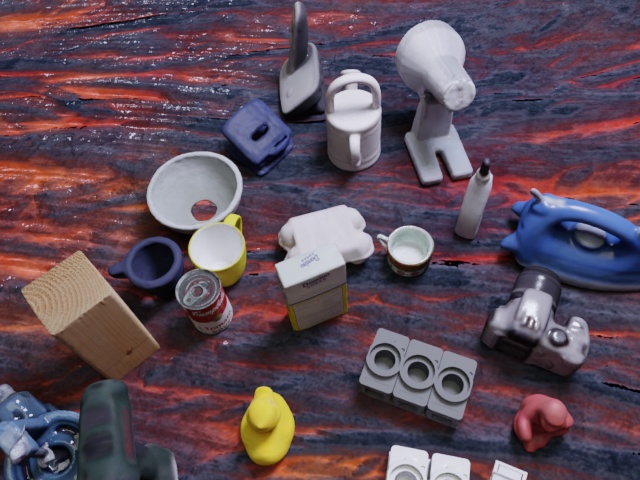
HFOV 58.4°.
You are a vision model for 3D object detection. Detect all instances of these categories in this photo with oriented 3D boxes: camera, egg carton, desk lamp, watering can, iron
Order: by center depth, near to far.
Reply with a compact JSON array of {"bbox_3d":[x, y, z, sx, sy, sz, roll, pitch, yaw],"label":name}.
[{"bbox_3d":[0.331,0.110,0.851,0.143,0.101,0.137,21,63,15],"label":"camera"},{"bbox_3d":[0.426,-0.005,0.891,0.257,0.141,0.119,18,62,14],"label":"iron"},{"bbox_3d":[0.009,0.003,0.953,0.150,0.069,0.107,-16,59,-6],"label":"egg carton"},{"bbox_3d":[0.210,-0.243,1.004,0.118,0.214,0.203,-13,59,-4],"label":"desk lamp"},{"bbox_3d":[0.056,-0.225,1.014,0.101,0.194,0.172,-22,60,-9],"label":"watering can"}]

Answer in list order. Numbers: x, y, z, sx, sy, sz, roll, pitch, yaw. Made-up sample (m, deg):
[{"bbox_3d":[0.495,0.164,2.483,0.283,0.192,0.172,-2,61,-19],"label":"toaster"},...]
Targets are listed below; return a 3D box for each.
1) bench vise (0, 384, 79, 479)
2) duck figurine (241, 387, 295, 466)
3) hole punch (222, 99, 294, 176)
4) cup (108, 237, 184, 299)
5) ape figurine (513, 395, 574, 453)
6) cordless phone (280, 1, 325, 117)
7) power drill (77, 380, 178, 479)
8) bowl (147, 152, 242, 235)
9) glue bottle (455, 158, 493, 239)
[{"bbox_3d":[-0.376,0.263,0.733,0.207,0.220,0.121,19,62,14],"label":"bench vise"},{"bbox_3d":[-0.077,0.255,0.798,0.077,0.086,0.104,-3,59,2],"label":"duck figurine"},{"bbox_3d":[-0.113,-0.193,1.066,0.101,0.091,0.109,34,67,21],"label":"hole punch"},{"bbox_3d":[-0.270,0.058,0.923,0.118,0.095,0.091,-11,59,-3],"label":"cup"},{"bbox_3d":[0.307,0.243,0.778,0.077,0.092,0.076,4,59,6],"label":"ape figurine"},{"bbox_3d":[-0.040,-0.343,1.096,0.094,0.185,0.147,-8,59,-1],"label":"cordless phone"},{"bbox_3d":[-0.237,0.298,0.710,0.075,0.208,0.229,-19,60,-7],"label":"power drill"},{"bbox_3d":[-0.213,-0.071,1.008,0.167,0.075,0.167,-1,59,3],"label":"bowl"},{"bbox_3d":[0.255,-0.075,0.925,0.037,0.173,0.078,19,62,15],"label":"glue bottle"}]
